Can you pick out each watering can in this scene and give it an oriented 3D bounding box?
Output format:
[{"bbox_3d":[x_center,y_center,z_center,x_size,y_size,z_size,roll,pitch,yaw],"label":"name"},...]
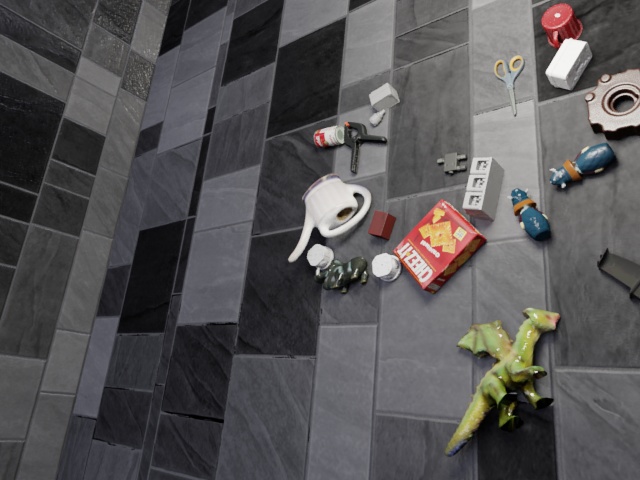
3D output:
[{"bbox_3d":[0.005,-0.087,1.731,0.347,0.102,0.229,-34,52,4],"label":"watering can"}]

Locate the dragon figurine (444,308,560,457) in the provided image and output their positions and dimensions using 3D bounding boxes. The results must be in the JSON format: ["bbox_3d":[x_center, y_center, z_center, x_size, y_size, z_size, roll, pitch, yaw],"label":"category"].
[{"bbox_3d":[0.415,0.314,1.246,0.406,0.121,0.248,-41,33,17],"label":"dragon figurine"}]
